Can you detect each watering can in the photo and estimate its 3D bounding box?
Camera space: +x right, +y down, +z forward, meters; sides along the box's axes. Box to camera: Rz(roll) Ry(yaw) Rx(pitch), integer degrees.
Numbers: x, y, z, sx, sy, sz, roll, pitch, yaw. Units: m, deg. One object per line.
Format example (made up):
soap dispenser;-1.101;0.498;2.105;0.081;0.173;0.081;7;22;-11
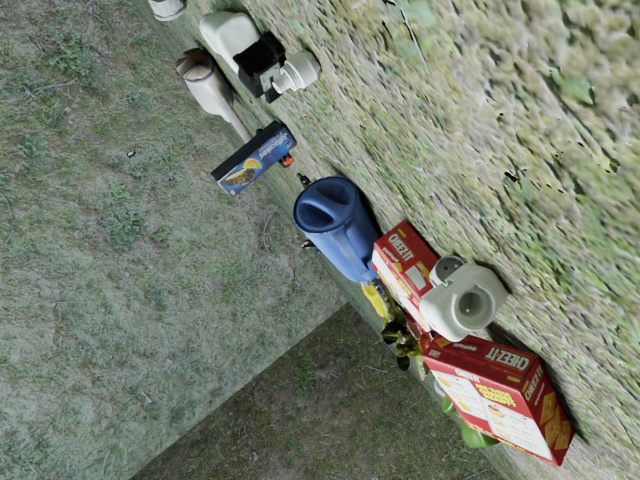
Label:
watering can;-0.301;-0.421;1.488;0.354;0.104;0.220;49;174;38

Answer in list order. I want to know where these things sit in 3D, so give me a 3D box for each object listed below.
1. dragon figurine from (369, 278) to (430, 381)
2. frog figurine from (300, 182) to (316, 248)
dragon figurine;0.226;0.237;1.476;0.408;0.122;0.244;62;-178;-9
frog figurine;0.004;-0.068;1.342;0.135;0.123;0.162;129;140;-61
